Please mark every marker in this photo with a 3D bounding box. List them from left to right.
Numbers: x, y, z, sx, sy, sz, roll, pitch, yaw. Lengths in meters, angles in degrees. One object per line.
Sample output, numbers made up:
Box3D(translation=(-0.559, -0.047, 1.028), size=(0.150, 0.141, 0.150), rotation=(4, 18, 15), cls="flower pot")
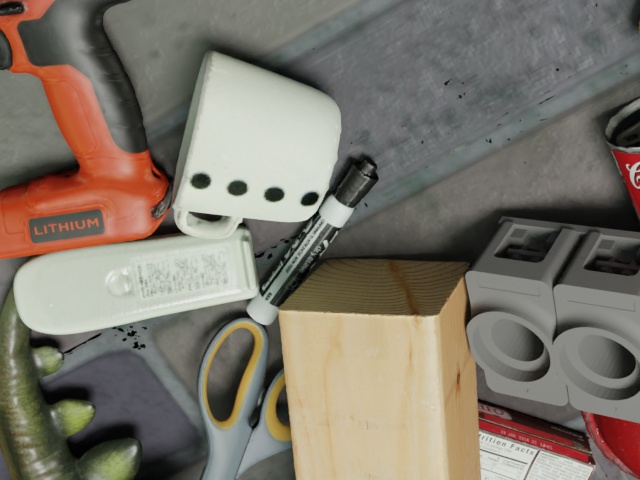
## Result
Box3D(translation=(-0.004, 0.001, 0.625), size=(0.020, 0.020, 0.121), rotation=(31, 113, -12), cls="marker")

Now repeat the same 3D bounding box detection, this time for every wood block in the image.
Box3D(translation=(0.041, 0.122, 0.616), size=(0.090, 0.090, 0.206), rotation=(1, 108, 20), cls="wood block")

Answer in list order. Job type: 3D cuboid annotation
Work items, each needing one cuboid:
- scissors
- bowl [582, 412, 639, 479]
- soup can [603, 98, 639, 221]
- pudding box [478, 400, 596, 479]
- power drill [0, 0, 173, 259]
Box3D(translation=(-0.046, 0.149, 0.653), size=(0.096, 0.016, 0.202), rotation=(9, 88, -17), cls="scissors")
Box3D(translation=(0.243, 0.103, 0.643), size=(0.162, 0.055, 0.162), rotation=(1, 116, 2), cls="bowl")
Box3D(translation=(0.203, -0.026, 0.575), size=(0.068, 0.068, 0.102), rotation=(-23, 113, 13), cls="soup can")
Box3D(translation=(0.112, 0.164, 0.688), size=(0.090, 0.039, 0.114), rotation=(19, 113, -3), cls="pudding box")
Box3D(translation=(-0.163, -0.085, 0.570), size=(0.184, 0.057, 0.187), rotation=(-7, 115, 6), cls="power drill")
